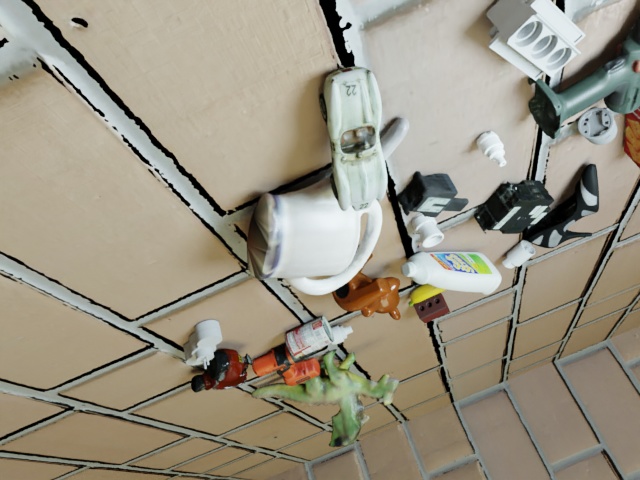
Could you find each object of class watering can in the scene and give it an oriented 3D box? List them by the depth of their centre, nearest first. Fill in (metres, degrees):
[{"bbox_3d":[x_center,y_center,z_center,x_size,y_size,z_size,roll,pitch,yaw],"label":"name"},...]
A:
[{"bbox_3d":[0.002,-0.040,0.804,0.225,0.106,0.340,-2,129,-24],"label":"watering can"}]

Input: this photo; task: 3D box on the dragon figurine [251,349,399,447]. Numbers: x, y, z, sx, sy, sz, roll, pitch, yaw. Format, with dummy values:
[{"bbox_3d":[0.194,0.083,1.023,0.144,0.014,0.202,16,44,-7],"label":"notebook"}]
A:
[{"bbox_3d":[0.027,0.458,1.456,0.410,0.247,0.120,-25,153,2],"label":"dragon figurine"}]
